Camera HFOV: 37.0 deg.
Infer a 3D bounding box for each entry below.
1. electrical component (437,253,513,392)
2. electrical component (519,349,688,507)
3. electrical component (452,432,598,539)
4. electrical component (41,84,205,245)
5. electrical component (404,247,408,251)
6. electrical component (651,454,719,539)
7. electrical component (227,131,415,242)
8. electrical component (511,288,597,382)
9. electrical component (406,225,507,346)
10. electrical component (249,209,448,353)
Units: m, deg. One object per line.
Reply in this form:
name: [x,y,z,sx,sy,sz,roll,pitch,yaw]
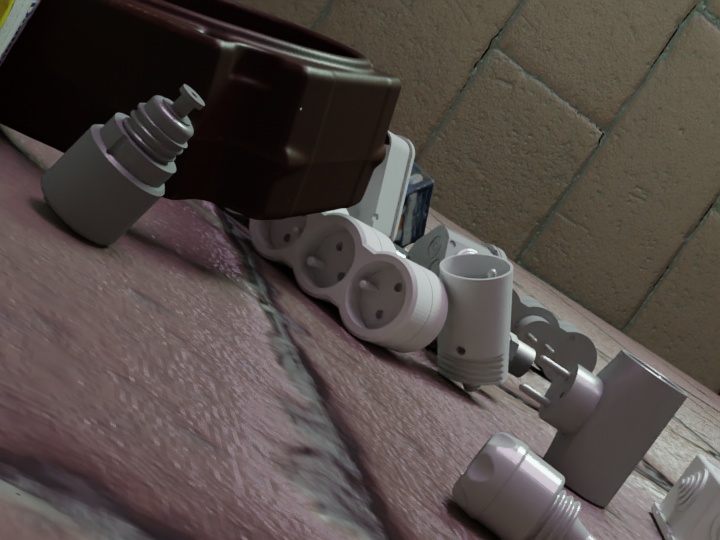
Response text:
electrical component: [0.068,0.035,0.644,0.043,0.081,0.043,0,22,0]
electrical component: [0.126,0.077,0.594,0.079,0.077,0.043,34,7,-4]
electrical component: [0.067,0.092,0.409,0.061,0.035,0.035,38,7,9]
electrical component: [-0.095,-0.045,0.443,0.040,0.078,0.040,45,12,-12]
electrical component: [0.017,-0.033,0.913,0.061,0.061,0.096,33,7,-5]
electrical component: [0.225,0.157,0.624,0.100,0.048,0.100,35,7,4]
electrical component: [-0.026,-0.063,0.728,0.113,0.078,0.057,13,1,20]
electrical component: [0.152,0.057,0.953,0.138,0.052,0.073,32,7,-14]
electrical component: [0.061,0.013,0.734,0.051,0.080,0.080,25,9,-19]
electrical component: [0.000,0.000,0.651,0.138,0.052,0.074,39,8,34]
